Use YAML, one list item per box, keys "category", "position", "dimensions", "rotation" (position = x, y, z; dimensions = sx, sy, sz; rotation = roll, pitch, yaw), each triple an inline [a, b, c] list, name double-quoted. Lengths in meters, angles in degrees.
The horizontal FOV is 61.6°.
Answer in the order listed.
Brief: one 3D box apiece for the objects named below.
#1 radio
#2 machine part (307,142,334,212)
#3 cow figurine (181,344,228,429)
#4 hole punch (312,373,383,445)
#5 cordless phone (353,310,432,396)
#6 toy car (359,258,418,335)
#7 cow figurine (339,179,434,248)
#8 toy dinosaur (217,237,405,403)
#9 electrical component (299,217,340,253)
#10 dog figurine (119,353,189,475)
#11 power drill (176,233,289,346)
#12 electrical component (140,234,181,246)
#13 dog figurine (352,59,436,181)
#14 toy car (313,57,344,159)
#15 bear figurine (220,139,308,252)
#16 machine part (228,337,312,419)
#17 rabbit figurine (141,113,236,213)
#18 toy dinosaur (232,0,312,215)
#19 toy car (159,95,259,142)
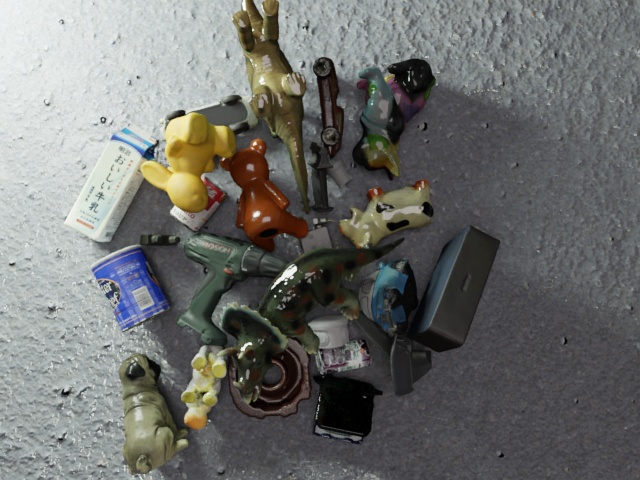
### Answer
- category: "radio"
  position: [0.252, 0.096, 1.023]
  dimensions: [0.073, 0.131, 0.229]
  rotation: [29, 67, 0]
- category: "machine part"
  position: [0.001, -0.121, 1.074]
  dimensions: [0.039, 0.084, 0.138]
  rotation: [-13, 113, -22]
- category: "cow figurine"
  position: [-0.227, 0.282, 1.059]
  dimensions: [0.068, 0.098, 0.167]
  rotation: [17, 106, -6]
- category: "hole punch"
  position: [0.046, 0.338, 1.066]
  dimensions: [0.142, 0.092, 0.116]
  rotation: [10, 51, 3]
- category: "cordless phone"
  position: [0.122, 0.199, 1.037]
  dimensions: [0.184, 0.146, 0.088]
  rotation: [43, 100, 6]
- category: "toy car"
  position: [0.129, 0.112, 1.050]
  dimensions: [0.103, 0.162, 0.109]
  rotation: [-4, 120, 26]
- category: "cow figurine"
  position: [0.133, -0.043, 1.080]
  dimensions: [0.195, 0.085, 0.127]
  rotation: [-12, 82, -3]
- category: "toy dinosaur"
  position: [-0.025, 0.093, 0.954]
  dimensions: [0.405, 0.192, 0.131]
  rotation: [-48, 54, -5]
- category: "electrical component"
  position: [-0.003, -0.002, 1.090]
  dimensions: [0.078, 0.045, 0.102]
  rotation: [-8, 88, -3]
- category: "dog figurine"
  position: [-0.339, 0.321, 1.011]
  dimensions: [0.121, 0.172, 0.190]
  rotation: [-23, 96, -13]
- category: "power drill"
  position: [-0.182, 0.096, 1.036]
  dimensions: [0.232, 0.086, 0.207]
  rotation: [24, 100, 23]
- category: "electrical component"
  position: [-0.321, 0.000, 1.072]
  dimensions: [0.063, 0.094, 0.021]
  rotation: [2, 86, -39]
- category: "dog figurine"
  position: [0.150, -0.233, 1.076]
  dimensions: [0.192, 0.108, 0.219]
  rotation: [-12, 92, -5]
- category: "toy car"
  position: [0.021, -0.265, 1.078]
  dimensions: [0.053, 0.089, 0.202]
  rotation: [-7, 87, 2]
- category: "bear figurine"
  position: [-0.118, -0.088, 1.069]
  dimensions: [0.120, 0.131, 0.196]
  rotation: [-26, 63, 15]
- category: "machine part"
  position: [-0.098, 0.267, 1.073]
  dimensions: [0.179, 0.056, 0.179]
  rotation: [0, 89, -1]
- category: "rabbit figurine"
  position: [-0.252, -0.134, 1.001]
  dimensions: [0.163, 0.122, 0.173]
  rotation: [-4, 84, 23]
- category: "toy dinosaur"
  position: [-0.080, -0.274, 1.021]
  dimensions: [0.105, 0.198, 0.470]
  rotation: [-12, 95, -1]
- category: "toy car"
  position: [-0.225, -0.237, 1.089]
  dimensions: [0.202, 0.056, 0.073]
  rotation: [-16, 95, -1]
